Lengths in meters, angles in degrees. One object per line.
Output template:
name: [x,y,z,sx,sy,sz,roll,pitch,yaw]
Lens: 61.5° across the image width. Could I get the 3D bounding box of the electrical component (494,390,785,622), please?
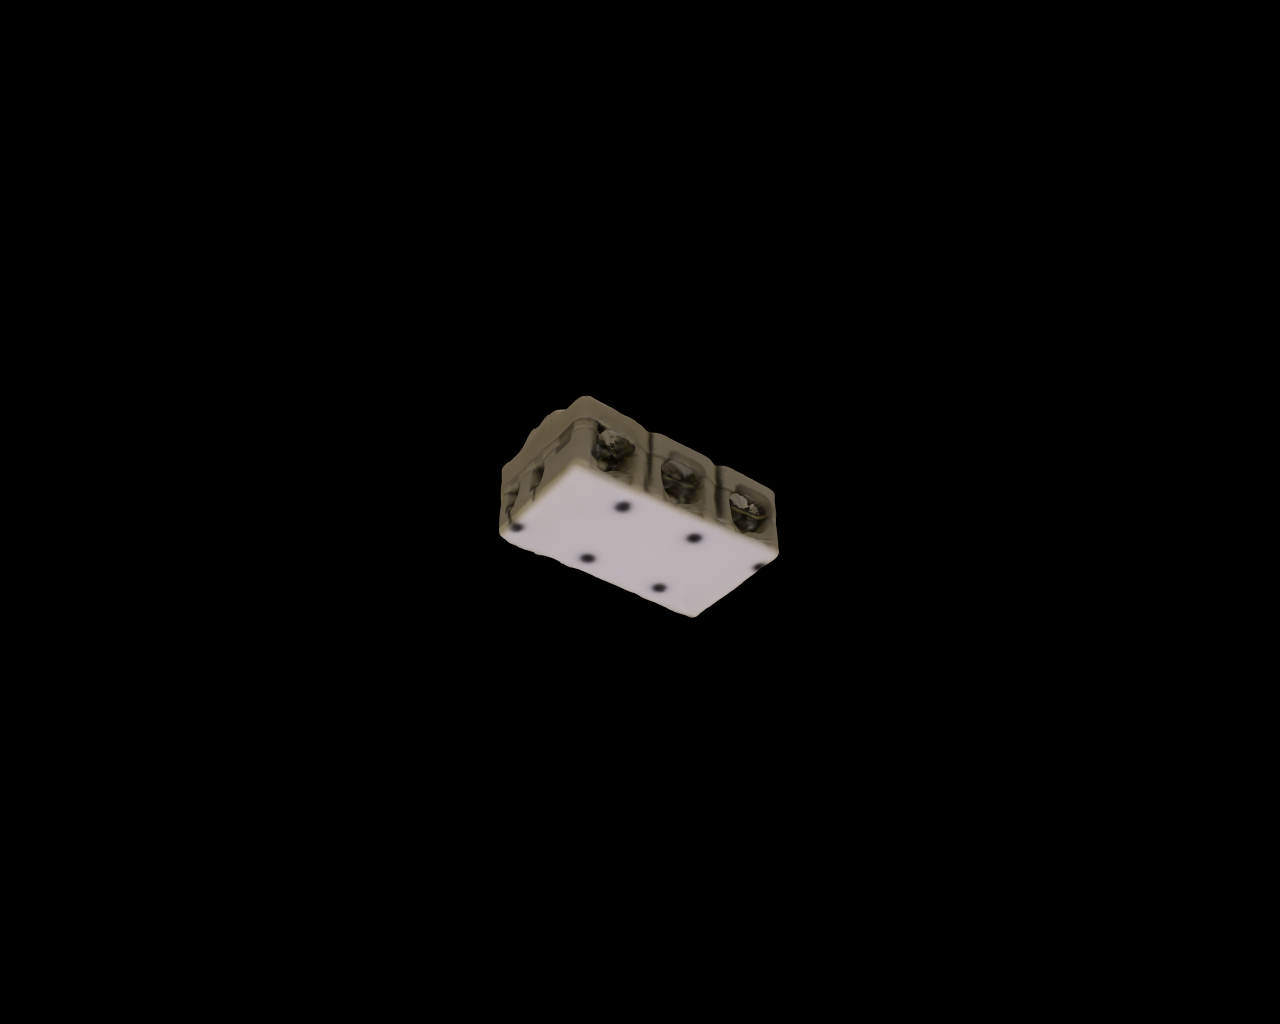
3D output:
electrical component: [0.001,-0.003,0.650,0.150,0.062,0.089,25,-45,-28]
